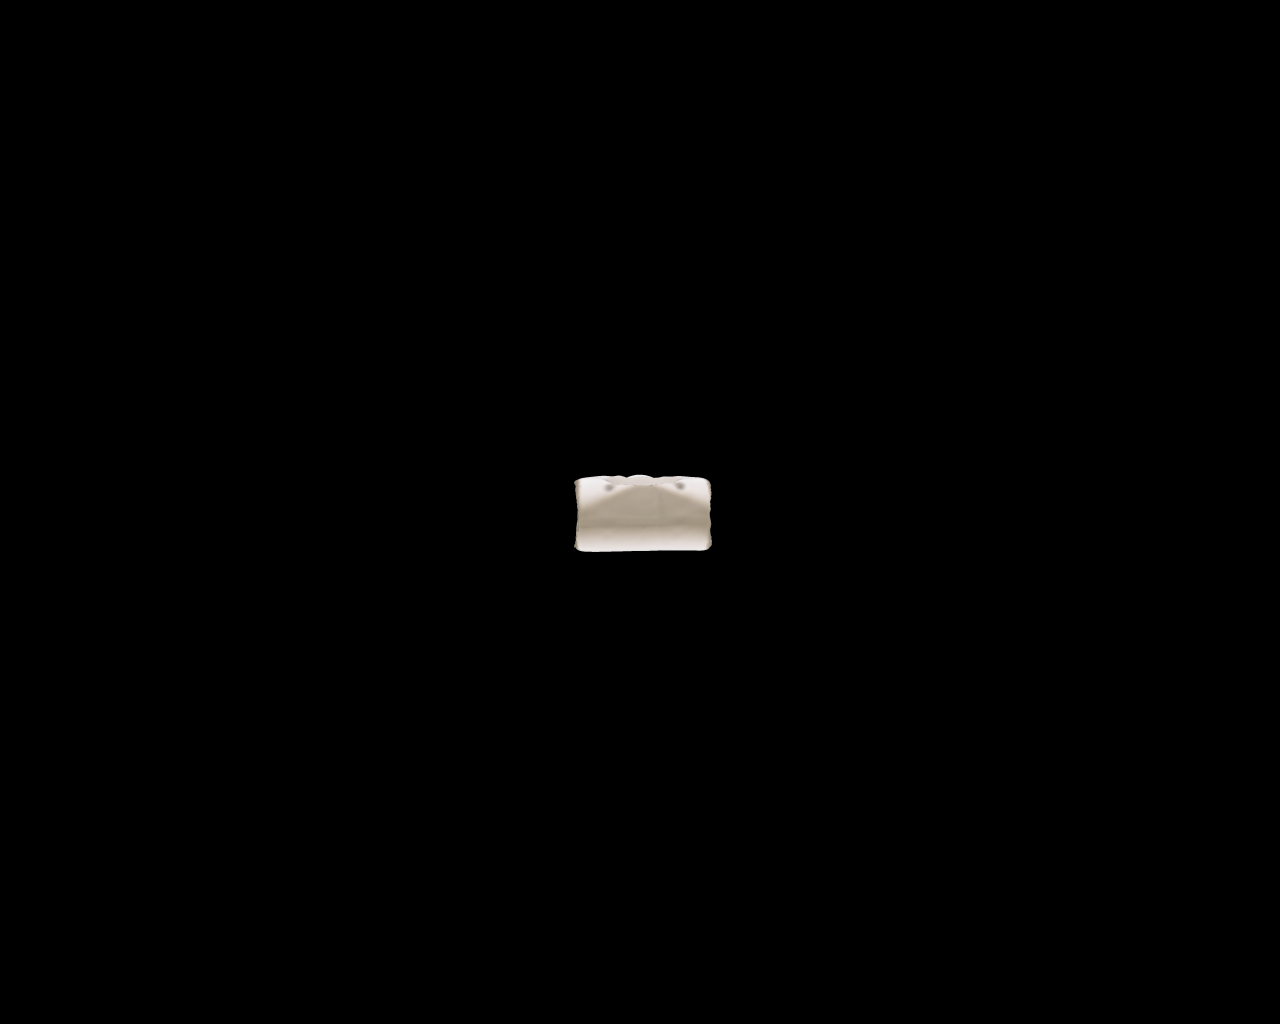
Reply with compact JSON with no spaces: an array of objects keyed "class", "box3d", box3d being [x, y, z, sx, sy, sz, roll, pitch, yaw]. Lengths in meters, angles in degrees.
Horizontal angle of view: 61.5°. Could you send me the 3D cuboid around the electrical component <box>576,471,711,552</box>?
[{"class":"electrical component","box3d":[0.001,-0.003,0.650,0.077,0.044,0.079,0,12,-2]}]
